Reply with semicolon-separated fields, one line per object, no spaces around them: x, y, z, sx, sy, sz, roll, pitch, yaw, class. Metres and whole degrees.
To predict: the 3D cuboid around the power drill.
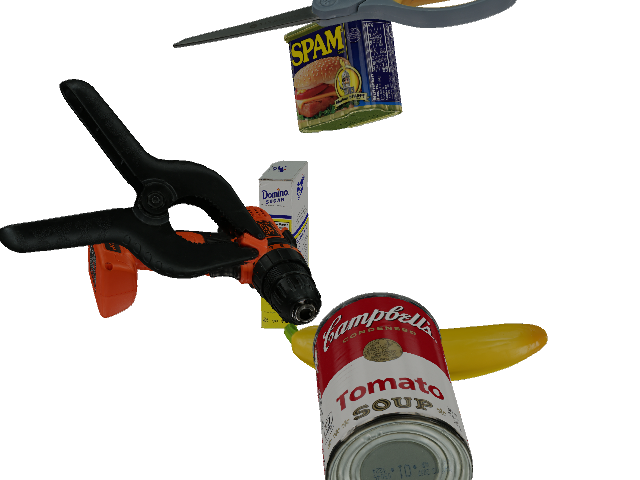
-0.105;0.026;0.944;0.187;0.057;0.185;-2;24;-20;power drill

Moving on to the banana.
0.061;0.076;0.766;0.198;0.037;0.069;2;29;13;banana

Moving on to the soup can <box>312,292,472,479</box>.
0.032;0.080;0.514;0.068;0.068;0.102;0;29;-3;soup can

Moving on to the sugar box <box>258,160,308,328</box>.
-0.041;0.004;1.216;0.048;0.176;0.093;1;17;10;sugar box

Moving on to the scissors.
0.017;-0.149;0.635;0.202;0.016;0.096;0;45;20;scissors

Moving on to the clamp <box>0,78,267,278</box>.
-0.115;-0.034;0.704;0.171;0.120;0.039;15;-9;-19;clamp

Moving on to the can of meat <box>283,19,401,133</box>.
0.019;-0.139;0.892;0.057;0.084;0.102;-6;-2;-39;can of meat
